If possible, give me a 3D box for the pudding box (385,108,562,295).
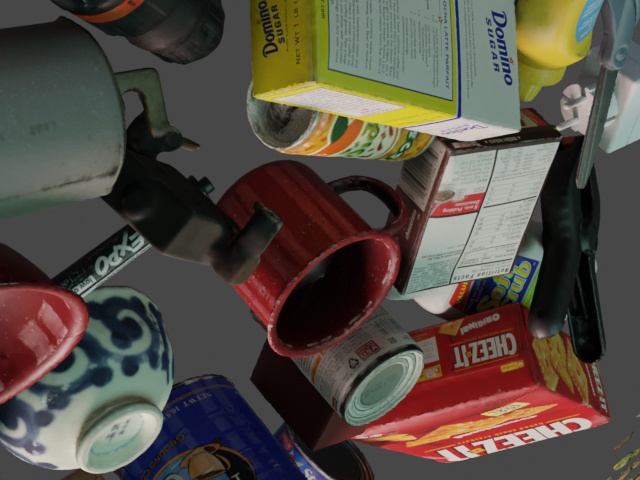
[{"bbox_3d":[0.091,-0.023,0.665,0.089,0.039,0.114,-10,134,-29],"label":"pudding box"}]

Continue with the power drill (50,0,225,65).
[{"bbox_3d":[-0.037,-0.154,0.399,0.188,0.057,0.184,-38,156,12],"label":"power drill"}]

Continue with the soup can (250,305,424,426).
[{"bbox_3d":[0.011,0.062,0.692,0.068,0.102,0.068,-29,146,-23],"label":"soup can"}]

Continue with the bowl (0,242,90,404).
[{"bbox_3d":[-0.186,0.040,0.466,0.162,0.055,0.162,-24,161,-9],"label":"bowl"}]

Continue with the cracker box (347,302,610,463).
[{"bbox_3d":[0.122,0.122,0.849,0.164,0.072,0.213,-19,156,23],"label":"cracker box"}]

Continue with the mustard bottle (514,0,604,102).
[{"bbox_3d":[0.144,-0.160,0.609,0.096,0.058,0.192,-58,167,-47],"label":"mustard bottle"}]

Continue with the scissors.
[{"bbox_3d":[0.183,-0.133,0.694,0.096,0.016,0.202,9,106,-42],"label":"scissors"}]

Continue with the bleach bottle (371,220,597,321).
[{"bbox_3d":[0.111,0.025,0.801,0.250,0.068,0.103,9,122,-49],"label":"bleach bottle"}]

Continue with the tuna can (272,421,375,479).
[{"bbox_3d":[-0.001,0.174,0.827,0.034,0.086,0.086,-51,148,14],"label":"tuna can"}]

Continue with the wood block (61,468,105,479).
[{"bbox_3d":[-0.208,0.244,0.673,0.205,0.091,0.090,-28,144,-23],"label":"wood block"}]

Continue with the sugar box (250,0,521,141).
[{"bbox_3d":[0.038,-0.106,0.537,0.175,0.048,0.093,5,81,-52],"label":"sugar box"}]

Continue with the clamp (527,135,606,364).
[{"bbox_3d":[0.179,0.003,0.776,0.039,0.171,0.120,-6,171,25],"label":"clamp"}]

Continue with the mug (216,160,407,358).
[{"bbox_3d":[-0.004,0.001,0.622,0.117,0.082,0.093,-34,147,-14],"label":"mug"}]

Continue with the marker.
[{"bbox_3d":[-0.107,0.005,0.572,0.121,0.020,0.020,-37,148,-9],"label":"marker"}]

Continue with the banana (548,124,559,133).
[{"bbox_3d":[0.103,-0.074,0.703,0.197,0.037,0.069,22,88,-58],"label":"banana"}]

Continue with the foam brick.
[{"bbox_3d":[-0.001,0.099,0.746,0.052,0.078,0.051,-10,134,-42],"label":"foam brick"}]

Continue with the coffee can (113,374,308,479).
[{"bbox_3d":[-0.060,0.174,0.708,0.102,0.140,0.103,-29,145,-22],"label":"coffee can"}]
